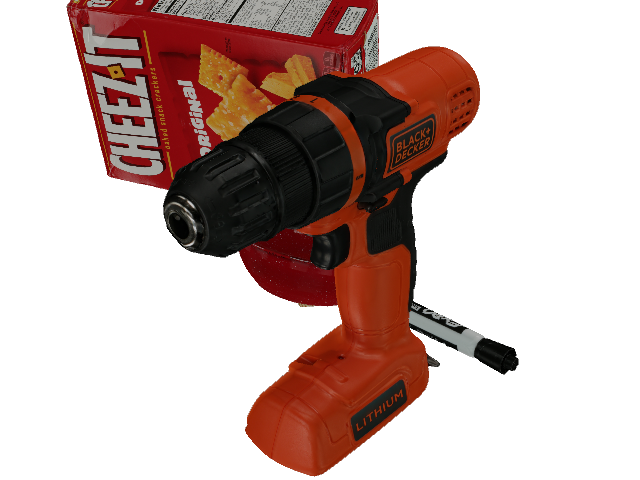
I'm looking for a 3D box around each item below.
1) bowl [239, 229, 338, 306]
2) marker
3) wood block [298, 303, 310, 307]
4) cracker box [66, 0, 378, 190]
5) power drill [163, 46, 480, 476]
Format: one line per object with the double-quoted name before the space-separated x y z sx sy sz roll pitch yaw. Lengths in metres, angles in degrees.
"bowl" -0.011 0.019 0.999 0.162 0.055 0.162 11 17 -4
"marker" 0.085 0.062 0.743 0.121 0.020 0.020 25 16 37
"wood block" -0.001 -0.006 1.376 0.090 0.090 0.206 -4 28 -9
"cracker box" -0.066 -0.105 0.787 0.214 0.164 0.072 12 46 15
"power drill" 0.004 0.016 0.495 0.057 0.188 0.184 28 41 32
